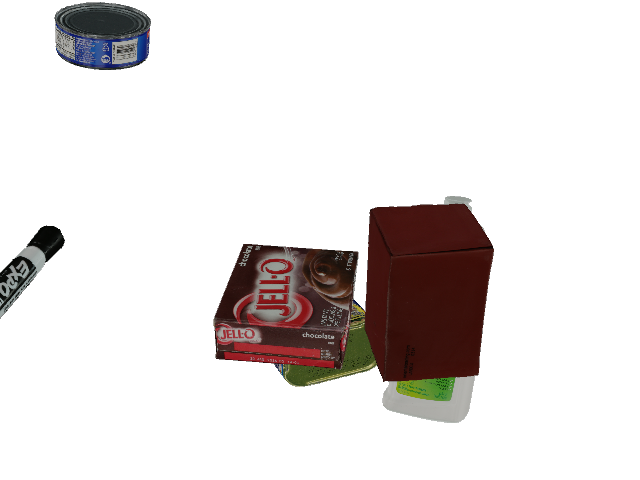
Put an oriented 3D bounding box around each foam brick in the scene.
[{"bbox_3d":[0.053,0.026,0.546,0.053,0.078,0.051,-3,31,-8],"label":"foam brick"}]

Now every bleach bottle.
[{"bbox_3d":[0.133,0.074,1.202,0.103,0.251,0.068,9,14,18],"label":"bleach bottle"}]

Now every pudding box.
[{"bbox_3d":[-0.022,0.045,0.767,0.090,0.039,0.113,5,26,5],"label":"pudding box"}]

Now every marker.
[{"bbox_3d":[-0.192,0.027,0.659,0.020,0.020,0.121,0,33,19],"label":"marker"}]

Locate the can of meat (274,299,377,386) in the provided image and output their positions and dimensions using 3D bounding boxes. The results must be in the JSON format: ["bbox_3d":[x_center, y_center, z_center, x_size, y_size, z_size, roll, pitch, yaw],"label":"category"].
[{"bbox_3d":[-0.003,0.086,0.983,0.102,0.057,0.084,-12,27,-19],"label":"can of meat"}]

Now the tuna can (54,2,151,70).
[{"bbox_3d":[-0.198,-0.187,0.973,0.086,0.034,0.086,6,31,-4],"label":"tuna can"}]
